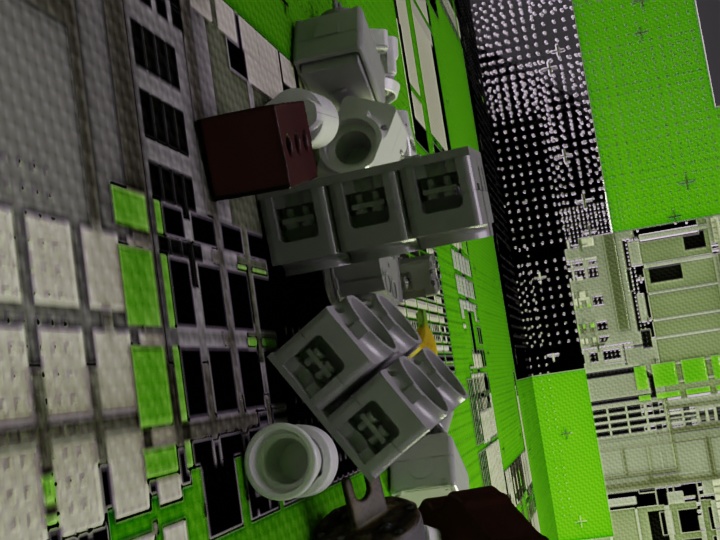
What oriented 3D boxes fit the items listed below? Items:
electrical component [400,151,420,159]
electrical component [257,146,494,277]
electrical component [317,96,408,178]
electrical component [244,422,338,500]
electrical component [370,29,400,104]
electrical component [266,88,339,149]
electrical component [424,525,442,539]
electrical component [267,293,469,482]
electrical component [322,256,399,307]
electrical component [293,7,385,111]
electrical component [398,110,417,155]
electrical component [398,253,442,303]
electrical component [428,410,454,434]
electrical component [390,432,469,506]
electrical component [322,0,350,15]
[{"bbox_3d":[0.034,-0.105,1.111,0.043,0.062,0.043,-10,90,-78],"label":"electrical component"},{"bbox_3d":[0.015,-0.040,0.766,0.089,0.150,0.061,-16,95,-78],"label":"electrical component"},{"bbox_3d":[-0.001,-0.095,0.907,0.055,0.050,0.089,51,57,-66],"label":"electrical component"},{"bbox_3d":[-0.040,0.115,0.647,0.055,0.045,0.045,34,47,-73],"label":"electrical component"},{"bbox_3d":[0.010,-0.199,1.082,0.078,0.058,0.057,125,-37,-74],"label":"electrical component"},{"bbox_3d":[-0.046,-0.113,0.802,0.081,0.043,0.043,-19,99,-77],"label":"electrical component"},{"bbox_3d":[0.034,0.238,0.841,0.061,0.062,0.096,49,34,-67],"label":"electrical component"},{"bbox_3d":[0.015,0.077,0.779,0.105,0.060,0.186,50,9,8],"label":"electrical component"},{"bbox_3d":[0.000,0.000,0.901,0.080,0.051,0.080,-10,90,-78],"label":"electrical component"},{"bbox_3d":[-0.015,-0.169,0.939,0.096,0.062,0.061,65,19,-50],"label":"electrical component"},{"bbox_3d":[0.034,-0.136,1.179,0.079,0.043,0.077,8,72,-77],"label":"electrical component"},{"bbox_3d":[0.047,0.008,1.079,0.081,0.064,0.042,-41,120,-75],"label":"electrical component"},{"bbox_3d":[0.063,0.149,1.061,0.047,0.055,0.055,-68,147,-60],"label":"electrical component"},{"bbox_3d":[0.069,0.202,1.026,0.096,0.062,0.061,65,19,-49],"label":"electrical component"},{"bbox_3d":[-0.018,-0.220,1.011,0.077,0.043,0.079,41,41,-71],"label":"electrical component"}]
